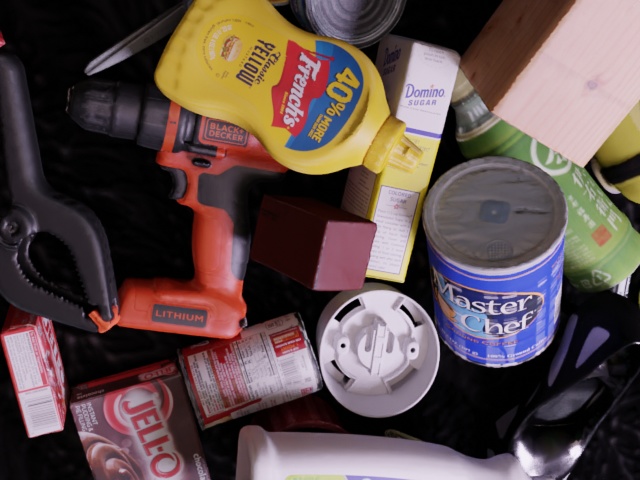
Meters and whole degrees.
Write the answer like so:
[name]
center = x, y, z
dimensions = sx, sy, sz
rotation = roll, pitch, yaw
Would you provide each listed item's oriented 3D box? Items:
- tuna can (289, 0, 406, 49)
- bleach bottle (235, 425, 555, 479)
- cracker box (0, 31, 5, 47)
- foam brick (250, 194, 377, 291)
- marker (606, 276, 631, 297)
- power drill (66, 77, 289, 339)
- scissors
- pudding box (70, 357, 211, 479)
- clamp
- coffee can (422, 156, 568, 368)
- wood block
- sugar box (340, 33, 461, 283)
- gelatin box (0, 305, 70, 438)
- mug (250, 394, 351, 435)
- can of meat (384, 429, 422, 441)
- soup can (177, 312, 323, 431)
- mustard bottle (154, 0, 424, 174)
[tuna can]
center = 0.022, -0.187, 0.798
dimensions = 0.086, 0.034, 0.086
rotation = -10, 119, -18
[bleach bottle]
center = 0.063, 0.192, 0.815
dimensions = 0.250, 0.068, 0.102
rotation = 1, 105, -14
[cracker box]
center = -0.348, -0.116, 0.721
dimensions = 0.214, 0.072, 0.164
rotation = -46, 126, 4
[foam brick]
center = -0.005, 0.001, 0.783
dimensions = 0.051, 0.078, 0.053
rotation = 3, 105, -42
[marker]
center = 0.254, 0.064, 0.923
dimensions = 0.020, 0.020, 0.121
rotation = 3, 104, -11
[power drill]
center = -0.111, -0.025, 0.816
dimensions = 0.184, 0.057, 0.188
rotation = 9, 103, -10
[scissors]
center = -0.087, -0.193, 0.779
dimensions = 0.201, 0.016, 0.096
rotation = -20, 121, -13
[pudding box]
center = -0.144, 0.160, 0.864
dimensions = 0.090, 0.039, 0.113
rotation = -15, 113, -6
[clamp]
center = -0.216, -0.022, 0.780
dimensions = 0.210, 0.036, 0.165
rotation = 42, 102, -1
[coffee can]
center = 0.134, 0.019, 0.814
dimensions = 0.102, 0.103, 0.140
rotation = -20, 144, -4
[wood block]
center = 0.198, -0.166, 0.721
dimensions = 0.090, 0.090, 0.206
rotation = 27, 114, -23
[sugar box]
center = 0.056, -0.065, 0.816
dimensions = 0.048, 0.093, 0.176
rotation = 13, 102, -15
[gelatin box]
center = -0.217, 0.095, 0.821
dimensions = 0.030, 0.073, 0.089
rotation = -12, 106, -6
[mug]
center = -0.007, 0.183, 0.875
dimensions = 0.117, 0.081, 0.093
rotation = 40, 94, -17
[can of meat]
center = 0.084, 0.223, 0.916
dimensions = 0.102, 0.057, 0.084
rotation = 24, 102, -15
[soup can]
center = -0.056, 0.104, 0.854
dimensions = 0.102, 0.068, 0.068
rotation = -18, 107, -6
[mustard bottle]
center = -0.014, -0.101, 0.750
dimensions = 0.191, 0.058, 0.096
rotation = 31, 85, 6
